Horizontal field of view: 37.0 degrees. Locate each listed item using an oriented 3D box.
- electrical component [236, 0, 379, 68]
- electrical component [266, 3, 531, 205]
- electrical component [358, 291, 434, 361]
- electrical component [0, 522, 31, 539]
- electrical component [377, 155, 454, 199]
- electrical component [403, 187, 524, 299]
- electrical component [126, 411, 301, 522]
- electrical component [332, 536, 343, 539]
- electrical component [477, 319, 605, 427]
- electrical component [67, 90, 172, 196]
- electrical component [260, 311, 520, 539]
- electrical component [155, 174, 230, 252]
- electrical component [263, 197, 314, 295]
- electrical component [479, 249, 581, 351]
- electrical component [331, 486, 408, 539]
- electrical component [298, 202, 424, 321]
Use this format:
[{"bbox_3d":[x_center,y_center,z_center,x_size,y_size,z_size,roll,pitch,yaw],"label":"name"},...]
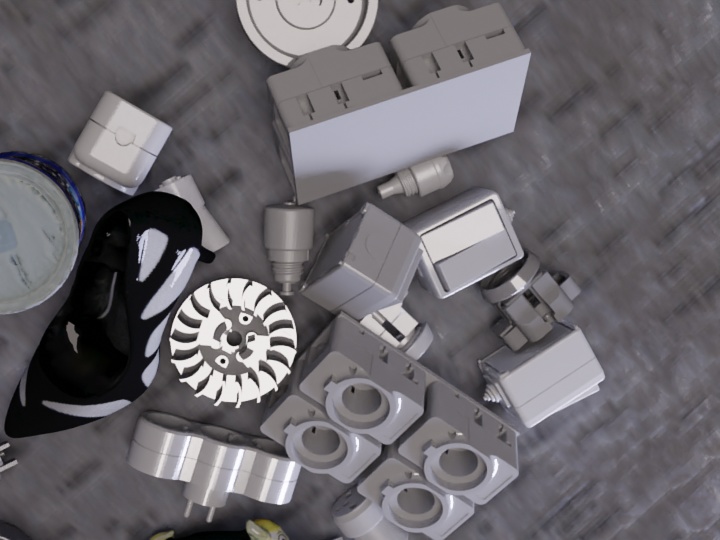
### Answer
[{"bbox_3d":[-0.045,-0.207,0.827,0.108,0.060,0.108,-2,99,-12],"label":"electrical component"},{"bbox_3d":[0.027,-0.129,0.824,0.186,0.105,0.060,-20,66,-9],"label":"electrical component"},{"bbox_3d":[0.027,0.050,0.891,0.055,0.048,0.066,43,88,-7],"label":"electrical component"},{"bbox_3d":[-0.296,0.249,0.840,0.099,0.064,0.099,-2,99,-12],"label":"electrical component"},{"bbox_3d":[0.044,-0.075,0.880,0.061,0.035,0.035,-24,103,-5],"label":"electrical component"},{"bbox_3d":[0.089,-0.026,0.883,0.096,0.061,0.061,-27,103,-7],"label":"electrical component"},{"bbox_3d":[-0.122,0.168,0.872,0.138,0.052,0.073,16,95,-14],"label":"electrical component"},{"bbox_3d":[-0.032,0.250,0.911,0.046,0.040,0.040,-17,102,-15],"label":"electrical component"},{"bbox_3d":[0.150,0.091,0.914,0.096,0.062,0.061,-32,103,-6],"label":"electrical component"},{"bbox_3d":[-0.178,-0.094,0.798,0.054,0.095,0.059,30,92,-15],"label":"electrical component"},{"bbox_3d":[0.025,0.133,0.872,0.186,0.060,0.105,34,119,-15],"label":"electrical component"},{"bbox_3d":[-0.136,-0.042,0.844,0.044,0.044,0.065,-26,98,-7],"label":"electrical component"},{"bbox_3d":[-0.058,-0.019,0.863,0.040,0.040,0.078,1,98,-12],"label":"electrical component"},{"bbox_3d":[0.138,0.020,0.903,0.078,0.058,0.057,-42,107,-3],"label":"electrical component"},{"bbox_3d":[0.008,0.215,0.911,0.045,0.045,0.055,-37,104,-5],"label":"electrical component"},{"bbox_3d":[0.000,0.000,0.855,0.061,0.096,0.061,32,61,-15],"label":"electrical component"}]
